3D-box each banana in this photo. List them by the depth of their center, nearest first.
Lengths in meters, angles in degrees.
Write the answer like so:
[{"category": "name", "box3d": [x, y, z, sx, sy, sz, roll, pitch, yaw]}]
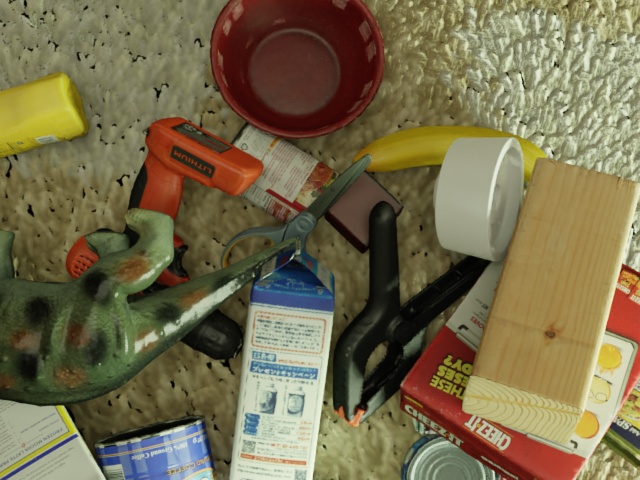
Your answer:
[{"category": "banana", "box3d": [0.131, -0.080, 1.003, 0.198, 0.069, 0.037, 7, 128, 1]}]

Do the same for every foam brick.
[{"category": "foam brick", "box3d": [0.040, -0.025, 0.988, 0.051, 0.078, 0.053, 43, 86, 4]}]

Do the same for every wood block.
[{"category": "wood block", "box3d": [0.190, 0.047, 0.878, 0.091, 0.090, 0.206, 17, 65, 12]}]

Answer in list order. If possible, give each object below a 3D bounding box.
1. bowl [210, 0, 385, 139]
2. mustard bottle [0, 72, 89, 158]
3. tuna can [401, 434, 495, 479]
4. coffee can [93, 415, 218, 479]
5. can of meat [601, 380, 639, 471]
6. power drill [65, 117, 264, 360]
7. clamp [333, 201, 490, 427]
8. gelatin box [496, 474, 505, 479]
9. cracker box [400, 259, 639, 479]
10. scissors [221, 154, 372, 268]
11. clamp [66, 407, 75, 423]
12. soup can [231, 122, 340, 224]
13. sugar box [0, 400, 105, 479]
[{"category": "bowl", "box3d": [-0.022, -0.166, 0.999, 0.162, 0.055, 0.162, 1, 79, -4]}, {"category": "mustard bottle", "box3d": [-0.313, -0.098, 0.973, 0.191, 0.096, 0.058, -17, 87, -2]}, {"category": "tuna can", "box3d": [0.120, 0.223, 0.998, 0.086, 0.034, 0.086, 0, 87, -2]}, {"category": "coffee can", "box3d": [-0.138, 0.238, 0.956, 0.103, 0.103, 0.140, -13, 87, -2]}, {"category": "can of meat", "box3d": [0.288, 0.152, 0.983, 0.102, 0.057, 0.084, 38, 83, 27]}, {"category": "power drill", "box3d": [-0.123, -0.001, 0.960, 0.184, 0.057, 0.188, 29, 109, 5]}, {"category": "clamp", "box3d": [0.063, 0.069, 0.972, 0.164, 0.036, 0.210, 29, 93, -40]}, {"category": "gelatin box", "box3d": [0.203, 0.257, 1.000, 0.089, 0.030, 0.073, 15, 87, 0]}, {"category": "cracker box", "box3d": [0.195, 0.101, 0.942, 0.164, 0.072, 0.213, 32, 69, 18]}, {"category": "scissors", "box3d": [-0.006, 0.001, 0.962, 0.202, 0.016, 0.096, -27, 109, 34]}, {"category": "clamp", "box3d": [-0.327, 0.162, 0.987, 0.171, 0.039, 0.120, 37, 79, 4]}, {"category": "soup can", "box3d": [-0.039, -0.058, 0.992, 0.102, 0.068, 0.068, 32, 86, 1]}, {"category": "sugar box", "box3d": [-0.255, 0.179, 0.921, 0.093, 0.048, 0.176, -30, 66, -13]}]
